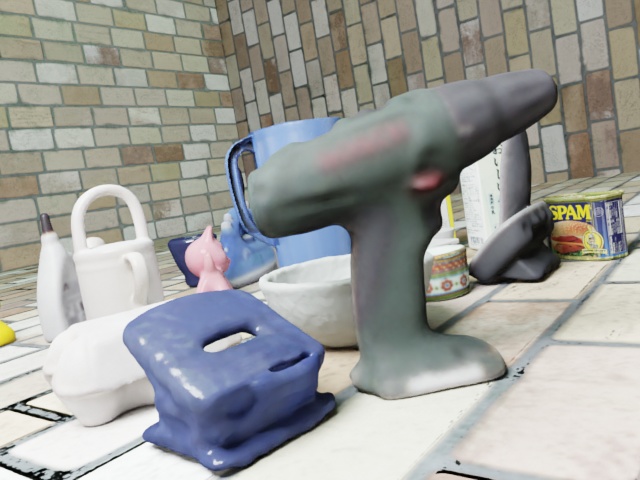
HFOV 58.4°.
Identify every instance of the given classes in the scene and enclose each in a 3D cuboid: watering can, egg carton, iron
[{"bbox_3d":[-0.266,0.027,0.734,0.172,0.194,0.101,-6,7,30],"label":"watering can"},{"bbox_3d":[-0.146,0.096,0.479,0.151,0.069,0.107,-13,7,-34],"label":"egg carton"},{"bbox_3d":[-0.149,0.002,1.070,0.118,0.141,0.258,-9,6,5],"label":"iron"}]

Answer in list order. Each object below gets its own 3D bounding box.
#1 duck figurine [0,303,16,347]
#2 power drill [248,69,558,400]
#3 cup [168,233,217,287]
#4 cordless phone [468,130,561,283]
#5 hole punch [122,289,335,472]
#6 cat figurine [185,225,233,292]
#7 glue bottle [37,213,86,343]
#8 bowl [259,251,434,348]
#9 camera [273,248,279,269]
[{"bbox_3d":[-0.490,0.111,0.814,0.104,0.086,0.078,-7,6,22],"label":"duck figurine"},{"bbox_3d":[0.070,-0.004,0.412,0.229,0.208,0.075,-10,6,-5],"label":"power drill"},{"bbox_3d":[-0.242,0.040,1.082,0.117,0.095,0.092,-5,7,39],"label":"cup"},{"bbox_3d":[0.231,-0.047,0.706,0.093,0.185,0.148,-6,7,32],"label":"cordless phone"},{"bbox_3d":[-0.056,0.081,0.371,0.100,0.091,0.109,-4,8,45],"label":"hole punch"},{"bbox_3d":[-0.162,0.039,0.836,0.067,0.118,0.127,-10,6,-11],"label":"cat figurine"},{"bbox_3d":[-0.359,0.048,0.786,0.037,0.173,0.078,-8,6,11],"label":"glue bottle"},{"bbox_3d":[0.029,0.058,0.546,0.167,0.075,0.167,-9,6,1],"label":"bowl"},{"bbox_3d":[0.009,0.004,1.003,0.136,0.101,0.144,-5,7,39],"label":"camera"}]
